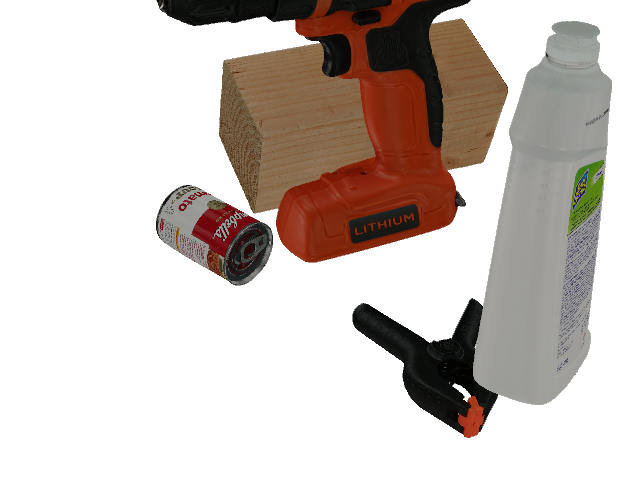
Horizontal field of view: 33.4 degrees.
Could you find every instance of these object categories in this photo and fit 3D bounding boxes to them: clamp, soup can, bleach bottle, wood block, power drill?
[{"bbox_3d":[0.110,0.098,0.896,0.120,0.039,0.172,-12,35,-17],"label":"clamp"},{"bbox_3d":[-0.107,-0.007,1.071,0.102,0.068,0.068,28,16,31],"label":"soup can"},{"bbox_3d":[0.151,-0.020,0.694,0.068,0.251,0.102,17,34,25],"label":"bleach bottle"},{"bbox_3d":[0.031,-0.102,0.855,0.205,0.091,0.090,-13,-34,-18],"label":"wood block"},{"bbox_3d":[0.009,-0.083,0.569,0.184,0.188,0.057,-14,35,-16],"label":"power drill"}]
